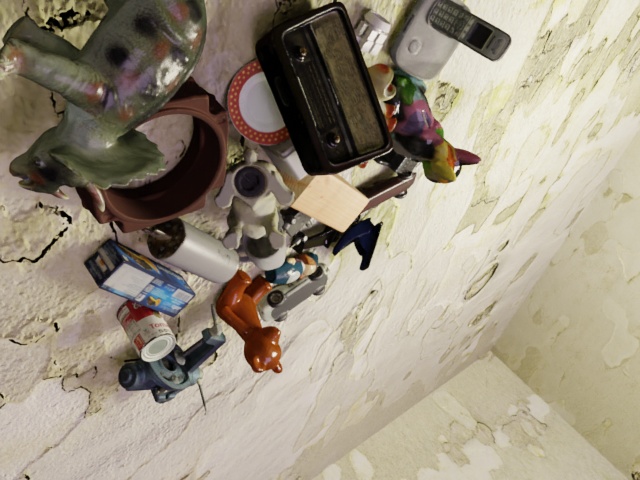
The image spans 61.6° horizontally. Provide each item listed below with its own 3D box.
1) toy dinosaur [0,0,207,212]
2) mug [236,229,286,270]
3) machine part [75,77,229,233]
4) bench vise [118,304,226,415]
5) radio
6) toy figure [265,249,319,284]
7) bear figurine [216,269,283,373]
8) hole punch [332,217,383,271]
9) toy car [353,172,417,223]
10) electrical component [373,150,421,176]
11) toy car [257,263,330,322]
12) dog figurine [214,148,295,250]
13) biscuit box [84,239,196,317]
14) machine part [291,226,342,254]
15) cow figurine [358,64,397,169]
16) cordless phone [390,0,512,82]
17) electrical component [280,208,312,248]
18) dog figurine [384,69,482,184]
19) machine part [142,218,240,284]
[{"bbox_3d":[-0.194,-0.208,0.562,0.192,0.131,0.404,36,87,-39],"label":"toy dinosaur"},{"bbox_3d":[-0.115,0.024,1.064,0.110,0.081,0.107,-22,155,-3],"label":"mug"},{"bbox_3d":[-0.230,-0.118,0.738,0.201,0.087,0.201,-23,145,-33],"label":"machine part"},{"bbox_3d":[-0.274,0.248,1.090,0.240,0.129,0.223,-39,142,15],"label":"bench vise"},{"bbox_3d":[0.006,-0.215,0.795,0.131,0.073,0.229,-28,103,-22],"label":"radio"},{"bbox_3d":[-0.055,0.062,1.204,0.154,0.057,0.064,-13,173,-45],"label":"toy figure"},{"bbox_3d":[-0.130,0.173,1.107,0.132,0.196,0.120,-51,147,9],"label":"bear figurine"},{"bbox_3d":[0.088,0.002,1.260,0.142,0.092,0.115,93,19,-80],"label":"hole punch"},{"bbox_3d":[0.133,-0.108,1.224,0.202,0.053,0.089,-29,152,-18],"label":"toy car"},{"bbox_3d":[0.156,-0.180,1.146,0.119,0.075,0.047,8,122,-51],"label":"electrical component"},{"bbox_3d":[-0.059,0.123,1.274,0.202,0.056,0.073,-33,142,-22],"label":"toy car"},{"bbox_3d":[-0.110,-0.075,0.920,0.121,0.191,0.172,10,104,-7],"label":"dog figurine"},{"bbox_3d":[-0.296,0.069,0.908,0.059,0.063,0.202,-45,150,-1],"label":"biscuit box"},{"bbox_3d":[-0.002,-0.004,1.194,0.139,0.039,0.084,-18,157,-38],"label":"machine part"},{"bbox_3d":[0.070,-0.229,0.956,0.127,0.085,0.195,17,136,-19],"label":"cow figurine"},{"bbox_3d":[0.228,-0.332,0.935,0.088,0.184,0.146,-3,130,-55],"label":"cordless phone"},{"bbox_3d":[-0.051,-0.032,1.101,0.078,0.045,0.102,-37,149,-11],"label":"electrical component"},{"bbox_3d":[0.203,-0.205,1.029,0.108,0.219,0.191,-36,150,-21],"label":"dog figurine"},{"bbox_3d":[-0.215,0.021,0.933,0.079,0.079,0.243,-46,149,3],"label":"machine part"}]
